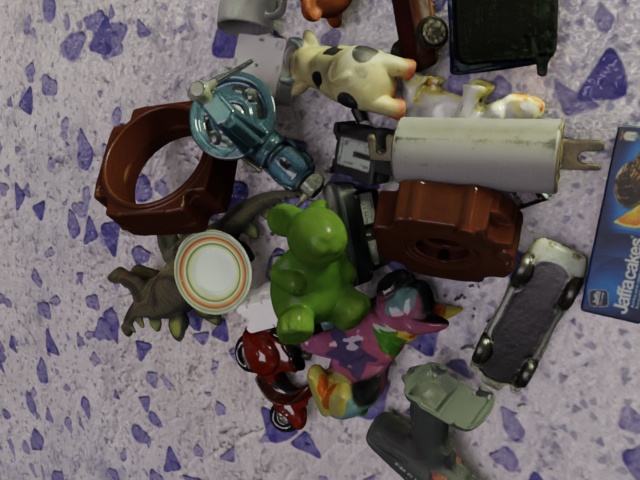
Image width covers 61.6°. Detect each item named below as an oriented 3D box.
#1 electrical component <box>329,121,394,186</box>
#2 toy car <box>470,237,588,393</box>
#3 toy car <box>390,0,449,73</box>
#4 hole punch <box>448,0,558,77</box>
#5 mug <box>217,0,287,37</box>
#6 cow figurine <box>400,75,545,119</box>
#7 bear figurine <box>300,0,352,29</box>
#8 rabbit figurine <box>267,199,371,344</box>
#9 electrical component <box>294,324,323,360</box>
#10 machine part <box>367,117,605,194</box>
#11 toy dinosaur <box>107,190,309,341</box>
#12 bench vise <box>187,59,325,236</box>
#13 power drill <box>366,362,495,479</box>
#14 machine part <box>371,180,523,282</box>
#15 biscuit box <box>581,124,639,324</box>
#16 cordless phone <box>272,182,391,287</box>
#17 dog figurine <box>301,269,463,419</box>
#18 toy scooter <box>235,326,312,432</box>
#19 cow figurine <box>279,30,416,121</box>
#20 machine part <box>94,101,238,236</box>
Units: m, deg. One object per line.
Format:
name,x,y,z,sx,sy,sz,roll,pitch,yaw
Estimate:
electrical component,0.071,-0.110,0.696,0.119,0.048,0.074,17,112,35
toy car,0.247,0.095,0.644,0.074,0.056,0.201,27,114,20
toy car,0.111,-0.306,0.649,0.089,0.053,0.202,178,83,-78
hole punch,0.200,-0.248,0.606,0.116,0.092,0.142,-3,95,3
mug,-0.095,-0.355,0.771,0.110,0.081,0.107,6,93,37
cow figurine,0.174,-0.142,0.640,0.168,0.068,0.098,22,115,32
bear figurine,0.020,-0.378,0.670,0.132,0.120,0.195,-10,95,30
rabbit figurine,-0.002,0.018,0.646,0.170,0.121,0.159,100,160,-50
electrical component,-0.013,0.129,0.813,0.021,0.094,0.063,-3,134,31
machine part,0.167,-0.091,0.575,0.243,0.079,0.079,6,102,24
toy dinosaur,-0.211,0.042,0.908,0.198,0.105,0.471,48,117,8
bench vise,-0.094,-0.137,0.697,0.129,0.240,0.224,-37,79,6
power drill,0.169,0.269,0.693,0.232,0.086,0.207,26,138,33
machine part,0.145,-0.004,0.624,0.180,0.179,0.056,3,66,33
biscuit box,0.329,-0.017,0.567,0.063,0.059,0.202,13,106,31
cordless phone,-0.002,-0.003,0.773,0.184,0.089,0.146,-9,94,38
dog figurine,0.087,0.143,0.727,0.219,0.108,0.191,-16,88,31
toy scooter,-0.049,0.206,0.844,0.135,0.075,0.184,-30,85,34
cow figurine,0.025,-0.208,0.677,0.195,0.127,0.085,-126,50,-64
machine part,-0.236,-0.113,0.835,0.201,0.087,0.201,-2,67,17
